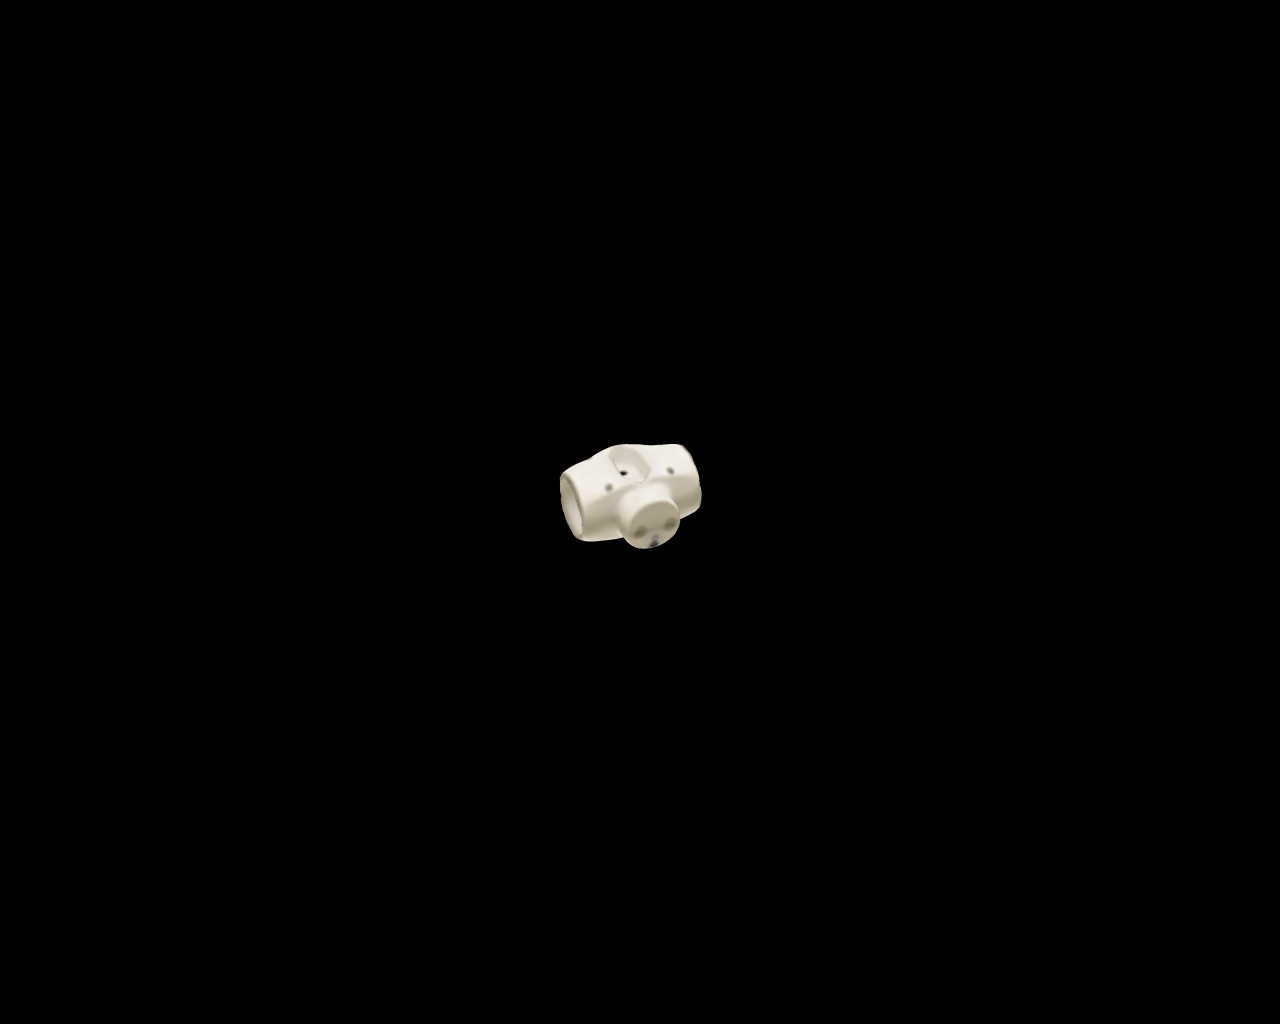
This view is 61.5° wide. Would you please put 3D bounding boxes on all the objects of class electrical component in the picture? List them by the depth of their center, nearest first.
[{"bbox_3d":[0.001,-0.003,0.650,0.077,0.043,0.079,-14,40,-17],"label":"electrical component"}]
